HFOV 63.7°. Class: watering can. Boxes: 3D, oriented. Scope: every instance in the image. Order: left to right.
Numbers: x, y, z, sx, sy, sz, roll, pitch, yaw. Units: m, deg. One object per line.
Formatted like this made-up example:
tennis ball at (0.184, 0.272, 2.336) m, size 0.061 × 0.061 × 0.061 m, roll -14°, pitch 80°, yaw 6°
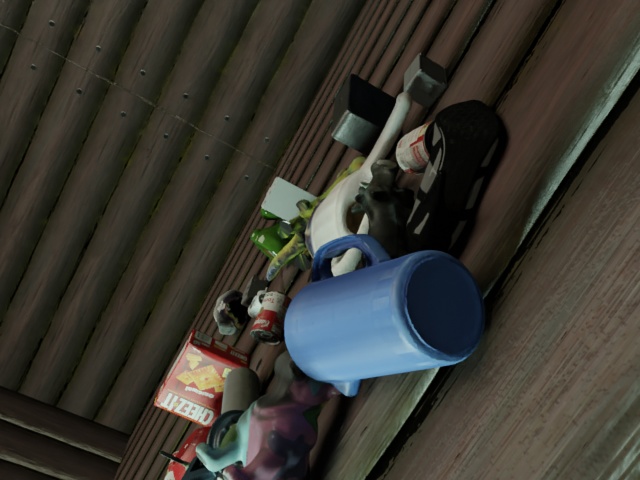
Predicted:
watering can at (0.072, -0.080, 0.903) m, size 0.221 × 0.103 × 0.354 m, roll -37°, pitch 30°, yaw 62°

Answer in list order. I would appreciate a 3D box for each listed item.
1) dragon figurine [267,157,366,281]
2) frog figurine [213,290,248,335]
dragon figurine at (0.004, -0.061, 1.206) m, size 0.248 × 0.122 × 0.403 m, roll -51°, pitch 6°, yaw -38°
frog figurine at (-0.291, 0.232, 1.629) m, size 0.157 × 0.122 × 0.140 m, roll -28°, pitch 55°, yaw 49°
